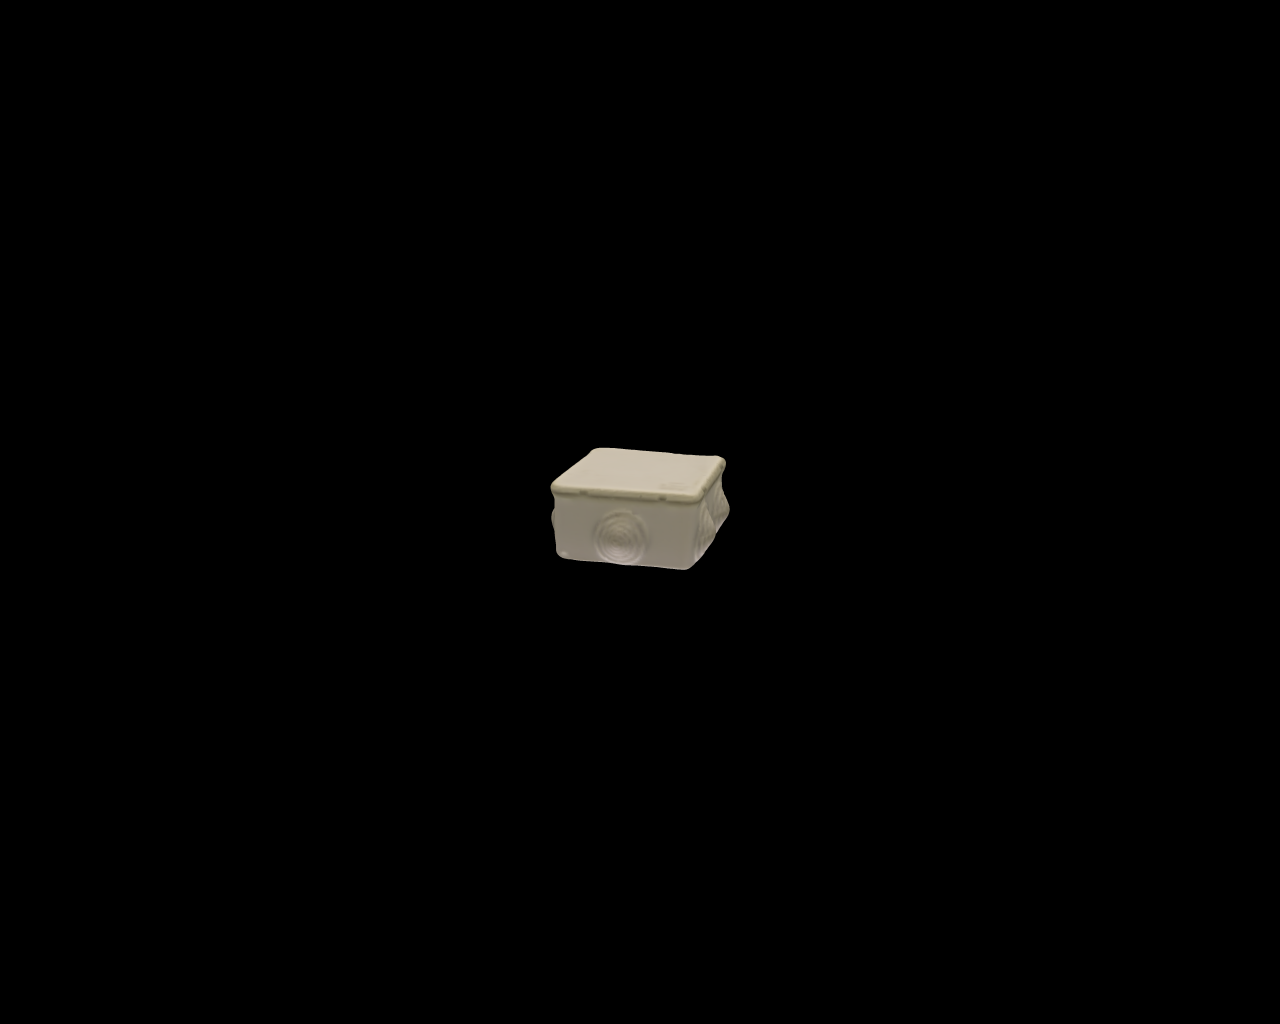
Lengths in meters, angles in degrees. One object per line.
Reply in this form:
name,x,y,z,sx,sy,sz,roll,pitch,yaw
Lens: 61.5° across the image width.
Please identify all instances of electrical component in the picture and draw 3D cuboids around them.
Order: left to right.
electrical component,0.001,-0.003,0.650,0.100,0.048,0.100,5,19,15
